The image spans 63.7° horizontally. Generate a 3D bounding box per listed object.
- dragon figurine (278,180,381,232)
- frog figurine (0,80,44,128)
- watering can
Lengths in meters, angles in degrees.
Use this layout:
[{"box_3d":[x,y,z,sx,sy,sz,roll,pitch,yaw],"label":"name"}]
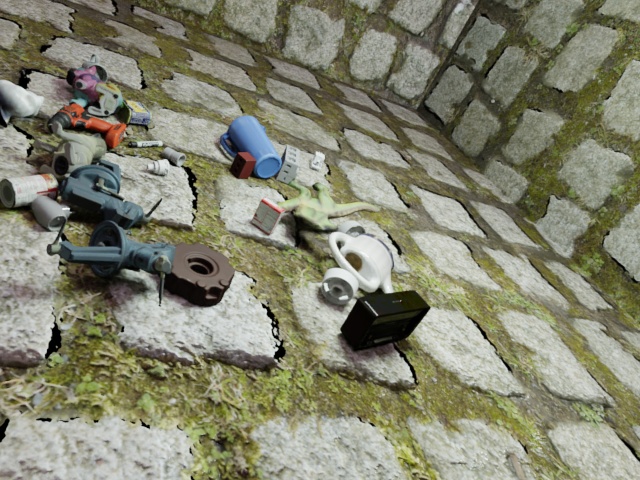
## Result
[{"box_3d":[0.005,-0.082,1.631,0.410,0.119,0.248,7,30,-4],"label":"dragon figurine"},{"box_3d":[-0.842,-0.393,1.441,0.138,0.120,0.162,18,34,23],"label":"frog figurine"},{"box_3d":[0.163,0.099,1.535,0.349,0.102,0.227,46,30,6],"label":"watering can"}]
